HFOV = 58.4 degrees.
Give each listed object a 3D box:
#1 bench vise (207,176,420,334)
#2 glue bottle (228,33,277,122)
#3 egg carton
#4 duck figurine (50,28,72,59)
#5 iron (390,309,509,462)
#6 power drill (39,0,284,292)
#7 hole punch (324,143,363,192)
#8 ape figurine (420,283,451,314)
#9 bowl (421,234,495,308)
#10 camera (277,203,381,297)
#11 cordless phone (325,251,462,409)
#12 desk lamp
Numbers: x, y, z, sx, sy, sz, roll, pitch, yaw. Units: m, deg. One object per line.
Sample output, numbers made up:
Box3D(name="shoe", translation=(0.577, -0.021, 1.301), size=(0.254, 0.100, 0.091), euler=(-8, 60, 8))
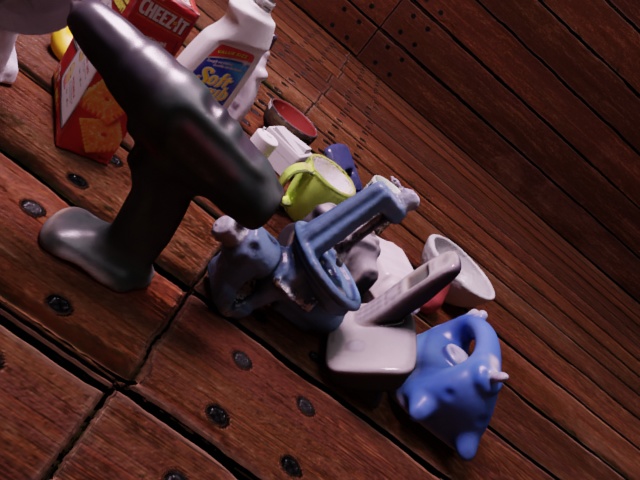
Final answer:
Box3D(name="bench vise", translation=(-0.003, 0.013, 0.617), size=(0.208, 0.219, 0.121), euler=(10, 39, -51))
Box3D(name="glue bottle", translation=(-0.127, -0.285, 0.991), size=(0.078, 0.173, 0.037), euler=(42, 23, 0))
Box3D(name="egg carton", translation=(0.096, 0.054, 0.892), size=(0.108, 0.069, 0.150), euler=(24, 30, -37))
Box3D(name="duck figurine", translation=(-0.312, -0.278, 0.800), size=(0.105, 0.086, 0.077), euler=(22, 30, -38))
Box3D(name="iron", translation=(0.184, 0.157, 0.763), size=(0.119, 0.141, 0.258), euler=(39, 23, -7))
Box3D(name="power drill", translation=(-0.159, -0.061, 0.514), size=(0.230, 0.208, 0.075), euler=(35, 24, -18))
Box3D(name="hole punch", translation=(0.038, -0.118, 1.067), size=(0.101, 0.091, 0.109), euler=(46, 24, 9))
Box3D(name="ape figurine", translation=(0.194, 0.076, 0.980), size=(0.078, 0.092, 0.076), euler=(30, 26, -27))
Box3D(name="bowl", translation=(0.248, 0.072, 1.093), size=(0.168, 0.074, 0.167), euler=(34, 25, -18))
Box3D(name="camera", translation=(0.007, 0.003, 0.801), size=(0.137, 0.100, 0.143), euler=(19, 32, -43))
Box3D(name="cordless phone", translation=(0.093, 0.093, 0.676), size=(0.094, 0.185, 0.147), euler=(37, 24, -12))
Box3D(name="desk lamp", translation=(-0.335, -0.273, 0.595), size=(0.118, 0.213, 0.202), euler=(17, 34, -45))
